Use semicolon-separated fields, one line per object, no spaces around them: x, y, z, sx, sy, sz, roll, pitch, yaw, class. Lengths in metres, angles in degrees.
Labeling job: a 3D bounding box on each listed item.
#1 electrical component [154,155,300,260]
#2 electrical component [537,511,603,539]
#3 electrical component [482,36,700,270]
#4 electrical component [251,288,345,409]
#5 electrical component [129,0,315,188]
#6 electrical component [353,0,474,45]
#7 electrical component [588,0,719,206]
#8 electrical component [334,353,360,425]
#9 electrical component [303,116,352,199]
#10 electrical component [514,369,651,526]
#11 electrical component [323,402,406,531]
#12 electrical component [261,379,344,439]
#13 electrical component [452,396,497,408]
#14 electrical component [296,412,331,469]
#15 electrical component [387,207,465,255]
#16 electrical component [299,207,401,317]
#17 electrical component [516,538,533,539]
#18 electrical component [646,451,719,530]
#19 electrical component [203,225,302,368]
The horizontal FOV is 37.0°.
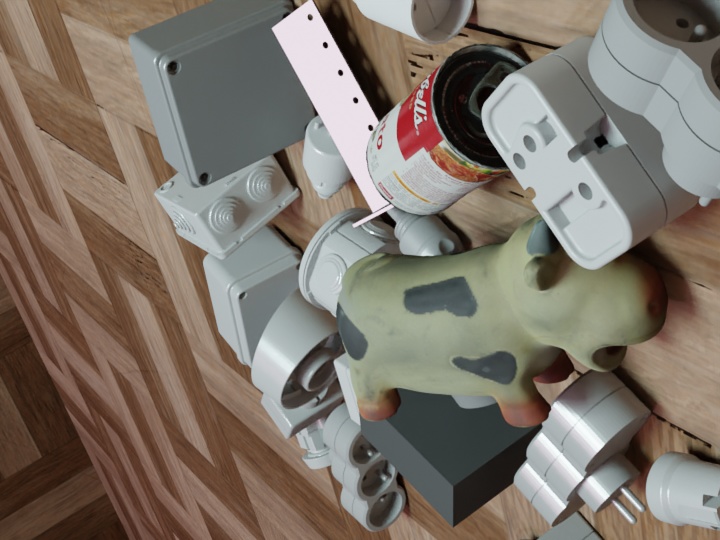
-0.113;-0.064;0.898;0.100;0.100;0.048;26;153;52;electrical component
0.155;0.224;0.762;0.076;0.047;0.065;48;154;24;electrical component
0.111;-0.057;0.503;0.095;0.059;0.053;57;157;7;electrical component
-0.052;0.070;0.940;0.064;0.099;0.099;41;151;24;electrical component
-0.095;-0.131;0.767;0.056;0.109;0.108;40;150;44;electrical component
0.020;-0.155;0.590;0.081;0.043;0.043;35;147;44;electrical component
0.148;-0.054;0.440;0.138;0.052;0.073;50;155;20;electrical component
0.025;0.102;0.881;0.077;0.047;0.065;29;142;49;electrical component
-0.021;-0.078;0.768;0.040;0.040;0.078;50;155;20;electrical component
0.145;0.123;0.657;0.073;0.052;0.138;48;154;24;electrical component
-0.005;0.179;1.024;0.074;0.052;0.138;33;145;46;electrical component
-0.052;0.115;1.026;0.047;0.066;0.076;53;156;15;electrical component
0.078;0.060;0.727;0.066;0.048;0.055;-1;109;63;electrical component
-0.042;0.169;1.096;0.066;0.048;0.055;-6;105;65;electrical component
0.040;-0.024;0.717;0.061;0.035;0.035;49;155;30;electrical component
0.000;0.000;0.770;0.051;0.080;0.080;34;147;35;electrical component
0.128;0.241;0.844;0.048;0.048;0.062;50;162;21;electrical component
0.188;0.123;0.590;0.046;0.040;0.040;1;119;57;electrical component
-0.090;0.026;0.982;0.057;0.078;0.113;45;153;37;electrical component
